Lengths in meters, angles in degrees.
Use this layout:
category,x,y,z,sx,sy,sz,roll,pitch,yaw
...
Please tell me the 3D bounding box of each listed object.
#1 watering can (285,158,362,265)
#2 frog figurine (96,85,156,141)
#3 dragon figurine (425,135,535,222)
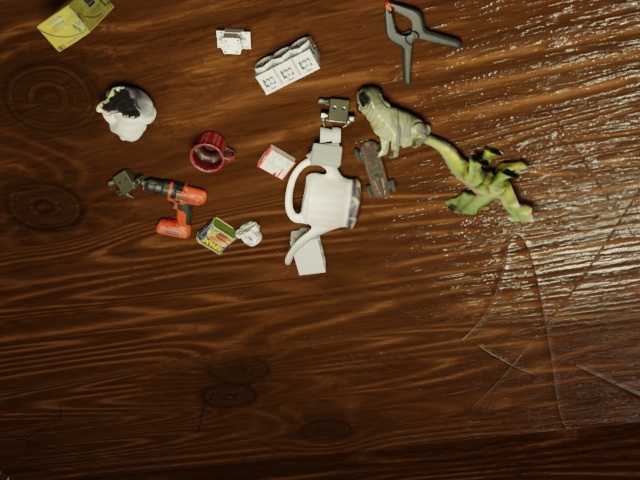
category,x,y,z,sx,sy,sz,roll,pitch,yaw
watering can,0.005,-0.077,1.533,0.224,0.342,0.106,7,20,-3
frog figurine,-0.501,-0.331,1.364,0.137,0.124,0.157,-8,-13,-3
dragon figurine,0.444,-0.156,1.497,0.410,0.125,0.237,22,-44,2
